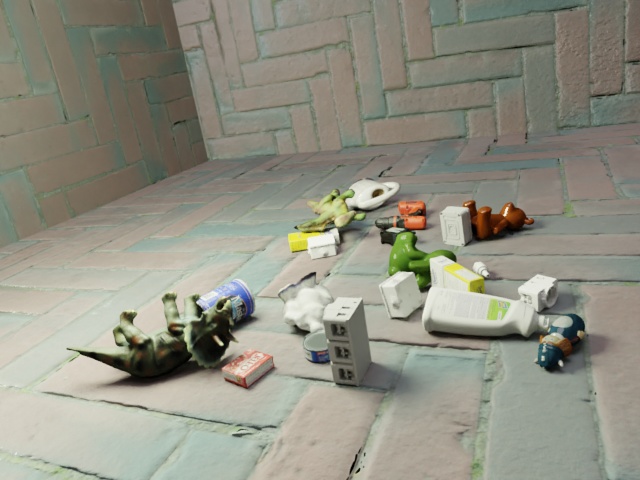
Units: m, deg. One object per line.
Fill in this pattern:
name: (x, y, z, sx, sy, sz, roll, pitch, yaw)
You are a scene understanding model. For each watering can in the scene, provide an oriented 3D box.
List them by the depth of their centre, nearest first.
watering can: (0.161, -0.168, 2.120, 0.349, 0.102, 0.226, -24, 21, -12)

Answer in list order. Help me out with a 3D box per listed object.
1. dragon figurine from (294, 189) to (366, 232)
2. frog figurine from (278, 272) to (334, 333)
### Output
dragon figurine: (0.006, -0.095, 1.891, 0.245, 0.121, 0.410, -26, 18, -37)
frog figurine: (-0.020, 0.177, 1.266, 0.138, 0.120, 0.162, -13, 52, -36)
